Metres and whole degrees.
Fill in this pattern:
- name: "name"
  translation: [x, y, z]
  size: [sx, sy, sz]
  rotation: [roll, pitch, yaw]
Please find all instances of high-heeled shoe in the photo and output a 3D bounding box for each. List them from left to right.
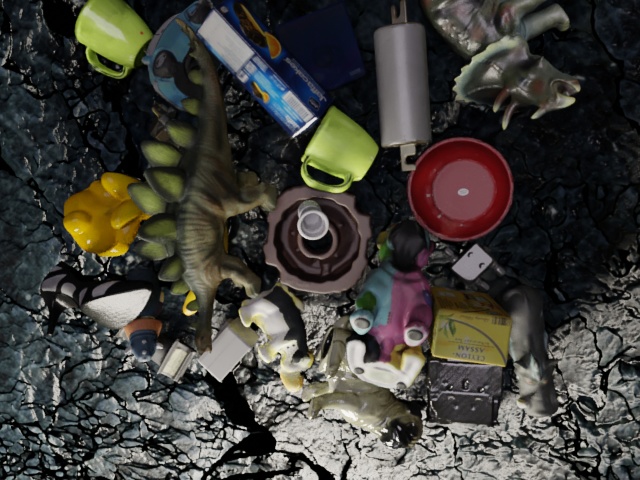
- name: "high-heeled shoe"
  translation: [-0.350, 0.066, 0.852]
  size: [0.249, 0.086, 0.145]
  rotation: [-19, 50, 20]

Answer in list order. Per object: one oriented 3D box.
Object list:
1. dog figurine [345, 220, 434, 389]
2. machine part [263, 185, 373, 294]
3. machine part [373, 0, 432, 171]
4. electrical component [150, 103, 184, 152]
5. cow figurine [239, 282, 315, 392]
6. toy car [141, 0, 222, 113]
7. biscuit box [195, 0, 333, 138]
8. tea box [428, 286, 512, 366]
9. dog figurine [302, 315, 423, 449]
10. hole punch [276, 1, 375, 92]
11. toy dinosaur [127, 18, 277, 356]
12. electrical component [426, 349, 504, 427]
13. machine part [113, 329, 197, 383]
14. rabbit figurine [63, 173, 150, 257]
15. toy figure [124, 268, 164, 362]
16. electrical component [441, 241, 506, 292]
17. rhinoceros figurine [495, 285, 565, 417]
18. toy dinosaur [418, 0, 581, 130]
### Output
- name: "dog figurine"
  translation: [0.111, 0.079, 0.784]
  size: [0.109, 0.219, 0.191]
  rotation: [11, 131, 10]
- name: "machine part"
  translation: [-0.002, -0.003, 0.842]
  size: [0.179, 0.056, 0.179]
  rotation: [1, 97, 7]
- name: "machine part"
  translation: [0.122, -0.223, 0.792]
  size: [0.079, 0.079, 0.243]
  rotation: [-4, 97, 8]
- name: "electrical component"
  translation: [-0.234, -0.175, 0.839]
  size: [0.078, 0.102, 0.045]
  rotation: [29, 105, -21]
- name: "cow figurine"
  translation: [-0.052, 0.155, 0.862]
  size: [0.098, 0.068, 0.167]
  rotation: [-30, 93, 4]
- name: "toy car"
  translation: [-0.211, -0.286, 0.820]
  size: [0.103, 0.109, 0.161]
  rotation: [26, 91, 29]
- name: "biscuit box"
  translation: [-0.075, -0.242, 0.759]
  size: [0.202, 0.063, 0.059]
  rotation: [45, 135, -14]
- name: "tea box"
  translation: [0.205, 0.117, 0.769]
  size: [0.098, 0.169, 0.068]
  rotation: [7, 97, 8]
- name: "dog figurine"
  translation: [0.086, 0.224, 0.844]
  size: [0.190, 0.121, 0.172]
  rotation: [18, 102, -9]
- name: "hole punch"
  translation: [0.003, -0.280, 0.798]
  size: [0.142, 0.092, 0.115]
  rotation: [-19, 97, 6]
- name: "toy dinosaur"
  translation: [-0.168, -0.065, 0.780]
  size: [0.198, 0.105, 0.471]
  rotation: [4, 91, -35]
- name: "electrical component"
  translation: [0.222, 0.217, 0.835]
  size: [0.115, 0.058, 0.134]
  rotation: [0, 96, 6]
- name: "machine part"
  translation: [-0.280, 0.180, 0.910]
  size: [0.139, 0.039, 0.084]
  rotation: [29, 107, 2]
- name: "rabbit figurine"
  translation: [-0.303, -0.056, 0.843]
  size: [0.173, 0.162, 0.122]
  rotation: [-15, 81, -9]
- name: "toy figure"
  translation: [-0.284, 0.123, 0.868]
  size: [0.064, 0.057, 0.154]
  rotation: [-13, 66, 7]
- name: "electrical component"
  translation: [0.236, 0.034, 0.831]
  size: [0.094, 0.021, 0.063]
  rotation: [42, 99, 3]
- name: "rhinoceros figurine"
  translation: [0.312, 0.160, 0.790]
  size: [0.073, 0.112, 0.190]
  rotation: [-8, 87, 6]
- name: "toy dinosaur"
  translation: [0.213, -0.337, 0.753]
  size: [0.192, 0.131, 0.405]
  rotation: [-38, 84, 9]
